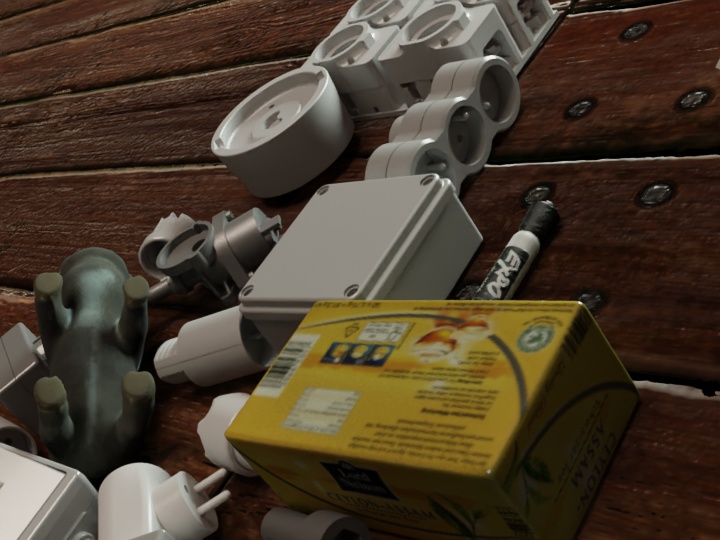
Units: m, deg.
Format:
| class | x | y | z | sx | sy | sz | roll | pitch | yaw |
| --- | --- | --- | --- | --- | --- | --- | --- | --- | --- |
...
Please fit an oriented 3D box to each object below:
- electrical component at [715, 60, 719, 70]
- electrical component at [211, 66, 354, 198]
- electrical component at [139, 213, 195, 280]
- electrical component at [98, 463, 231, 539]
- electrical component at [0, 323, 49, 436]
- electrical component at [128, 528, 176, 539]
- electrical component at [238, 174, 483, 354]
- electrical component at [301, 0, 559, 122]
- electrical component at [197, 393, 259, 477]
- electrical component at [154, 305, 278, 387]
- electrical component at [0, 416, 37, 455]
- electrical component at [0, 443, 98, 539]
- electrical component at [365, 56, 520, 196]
| class | x | y | z | sx | sy | sz | roll | pitch | yaw |
| --- | --- | --- | --- | --- | --- | --- | --- | --- | --- |
| electrical component | 0.241 | -0.138 | 0.525 | 0.079 | 0.063 | 0.121 | 41 | 118 | 41 |
| electrical component | -0.055 | -0.102 | 0.844 | 0.108 | 0.060 | 0.108 | -26 | 31 | 17 |
| electrical component | -0.148 | -0.019 | 0.845 | 0.040 | 0.040 | 0.046 | -24 | 26 | 20 |
| electrical component | -0.103 | 0.134 | 0.573 | 0.079 | 0.043 | 0.077 | -34 | 29 | 5 |
| electrical component | -0.230 | 0.067 | 0.796 | 0.076 | 0.047 | 0.083 | -41 | 30 | -8 |
| electrical component | -0.108 | 0.168 | 0.507 | 0.077 | 0.065 | 0.047 | -23 | 32 | 23 |
| electrical component | 0.000 | 0.000 | 0.645 | 0.109 | 0.056 | 0.108 | -1 | 44 | 45 |
| electrical component | 0.046 | -0.179 | 0.849 | 0.186 | 0.060 | 0.105 | 0 | 45 | 46 |
| electrical component | -0.056 | 0.091 | 0.586 | 0.062 | 0.043 | 0.043 | 7 | 50 | 48 |
| electrical component | -0.094 | 0.051 | 0.682 | 0.081 | 0.043 | 0.043 | -18 | 34 | 29 |
| electrical component | -0.263 | 0.122 | 0.756 | 0.081 | 0.043 | 0.043 | 9 | 52 | 51 |
| electrical component | -0.191 | 0.143 | 0.616 | 0.096 | 0.061 | 0.061 | 11 | 51 | 30 |
| electrical component | 0.045 | -0.088 | 0.727 | 0.074 | 0.052 | 0.138 | 1 | 45 | 46 |
